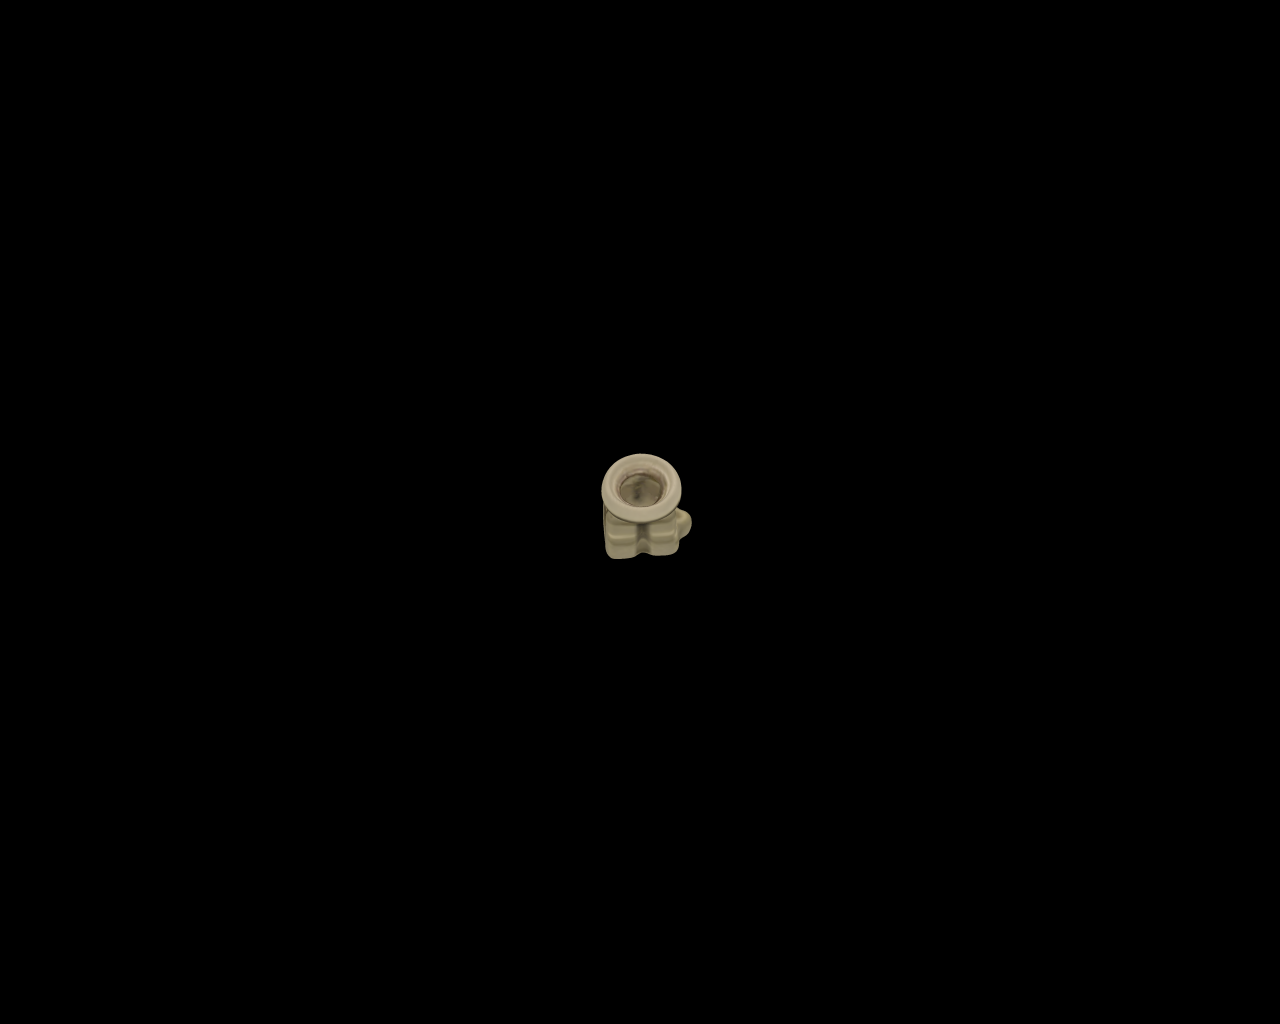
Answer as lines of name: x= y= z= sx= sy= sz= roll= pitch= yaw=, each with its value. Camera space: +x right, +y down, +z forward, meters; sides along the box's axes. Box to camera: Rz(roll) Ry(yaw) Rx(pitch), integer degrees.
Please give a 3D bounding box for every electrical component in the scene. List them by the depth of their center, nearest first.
electrical component: x=0.001 y=-0.003 z=0.650 sx=0.066 sy=0.048 sz=0.055 roll=-5 pitch=-37 yaw=-4
